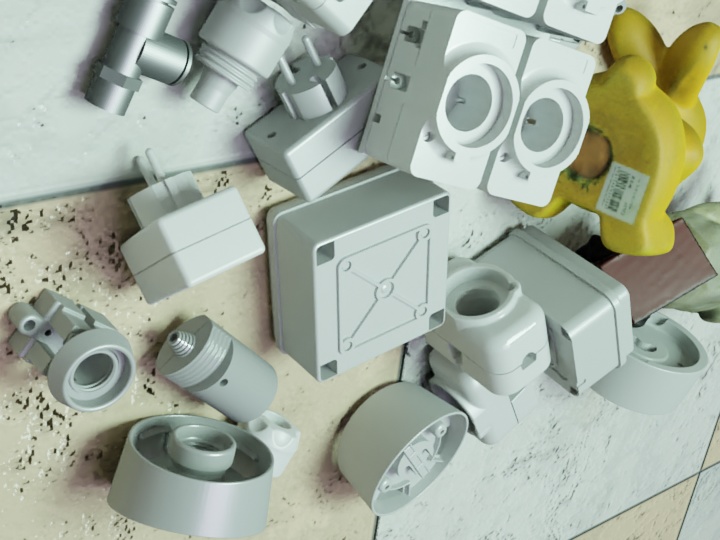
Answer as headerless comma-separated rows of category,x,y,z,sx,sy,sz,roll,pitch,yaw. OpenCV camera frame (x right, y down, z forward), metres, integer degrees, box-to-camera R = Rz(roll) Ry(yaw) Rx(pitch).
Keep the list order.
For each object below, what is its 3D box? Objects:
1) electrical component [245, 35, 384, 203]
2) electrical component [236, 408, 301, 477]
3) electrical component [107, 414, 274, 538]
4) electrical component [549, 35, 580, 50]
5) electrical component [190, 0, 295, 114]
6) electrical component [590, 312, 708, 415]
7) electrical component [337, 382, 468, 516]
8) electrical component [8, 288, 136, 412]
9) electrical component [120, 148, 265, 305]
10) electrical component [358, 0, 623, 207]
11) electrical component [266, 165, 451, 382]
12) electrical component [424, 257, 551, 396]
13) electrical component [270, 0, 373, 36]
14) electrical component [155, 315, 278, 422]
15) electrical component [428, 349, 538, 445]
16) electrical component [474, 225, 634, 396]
electrical component,-0.024,-0.096,0.612,0.083,0.047,0.075,-40,130,-16
electrical component,-0.071,0.125,0.720,0.043,0.043,0.062,22,102,-47
electrical component,-0.102,0.131,0.659,0.099,0.099,0.064,1,110,-42
electrical component,0.118,-0.168,0.682,0.078,0.058,0.057,0,114,-41
electrical component,-0.066,-0.113,0.565,0.043,0.043,0.062,26,99,-48
electrical component,0.233,0.079,0.918,0.108,0.108,0.060,-5,126,-40
electrical component,0.033,0.135,0.804,0.099,0.064,0.099,-23,130,-30
electrical component,-0.153,0.045,0.583,0.048,0.055,0.066,-55,138,1
electrical component,-0.100,-0.029,0.576,0.047,0.083,0.075,-27,94,-26
electrical component,0.084,-0.137,0.596,0.105,0.060,0.186,10,103,-35
electrical component,0.000,0.000,0.690,0.109,0.056,0.108,-23,130,-29
electrical component,0.086,0.035,0.761,0.054,0.095,0.059,-35,135,-19
electrical component,-0.030,-0.158,0.532,0.050,0.089,0.056,-55,138,2
electrical component,-0.090,0.058,0.658,0.043,0.043,0.081,-50,138,-4
electrical component,0.093,0.088,0.835,0.059,0.054,0.095,-40,136,-15
electrical component,0.142,0.027,0.794,0.057,0.113,0.078,-34,135,-17
